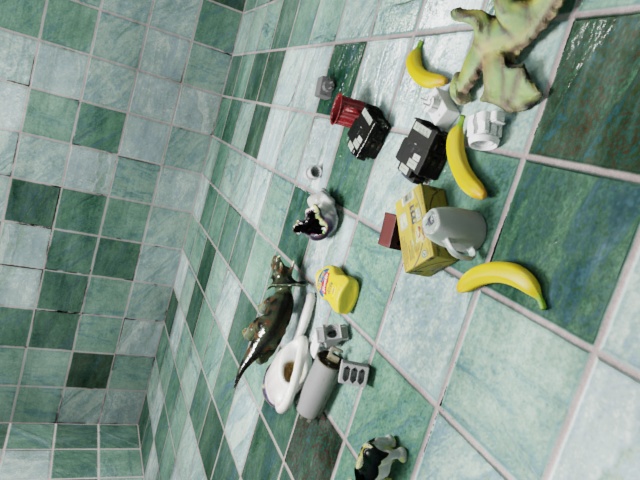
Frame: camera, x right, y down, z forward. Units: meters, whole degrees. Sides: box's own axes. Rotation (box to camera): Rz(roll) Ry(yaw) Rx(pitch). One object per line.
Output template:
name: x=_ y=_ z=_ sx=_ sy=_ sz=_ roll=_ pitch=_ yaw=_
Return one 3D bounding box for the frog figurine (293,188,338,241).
frog figurine: x=0.005 y=-0.077 z=1.523 sx=0.162 sy=0.123 sz=0.134 roll=-52 pitch=-16 yaw=-57

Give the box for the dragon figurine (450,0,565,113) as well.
dragon figurine: x=0.365 y=-0.354 z=0.936 sx=0.409 sy=0.122 sz=0.243 roll=-5 pitch=92 yaw=65

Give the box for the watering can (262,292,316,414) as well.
watering can: x=-0.078 y=0.336 z=1.478 sx=0.219 sy=0.104 sz=0.356 roll=123 pitch=165 yaw=-47
